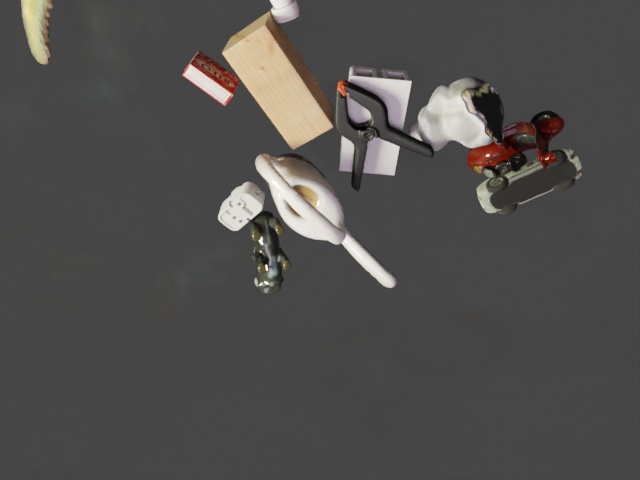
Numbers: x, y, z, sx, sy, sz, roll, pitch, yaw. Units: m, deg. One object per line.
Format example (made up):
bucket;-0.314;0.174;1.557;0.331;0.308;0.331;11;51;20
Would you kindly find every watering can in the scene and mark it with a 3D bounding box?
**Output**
watering can;0.003;-0.049;0.981;0.103;0.228;0.343;-44;115;9

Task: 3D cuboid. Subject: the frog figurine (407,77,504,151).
frog figurine;0.247;-0.219;0.940;0.136;0.124;0.158;30;159;-28

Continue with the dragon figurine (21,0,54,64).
dragon figurine;-0.387;-0.481;0.764;0.243;0.125;0.401;-9;126;-1
